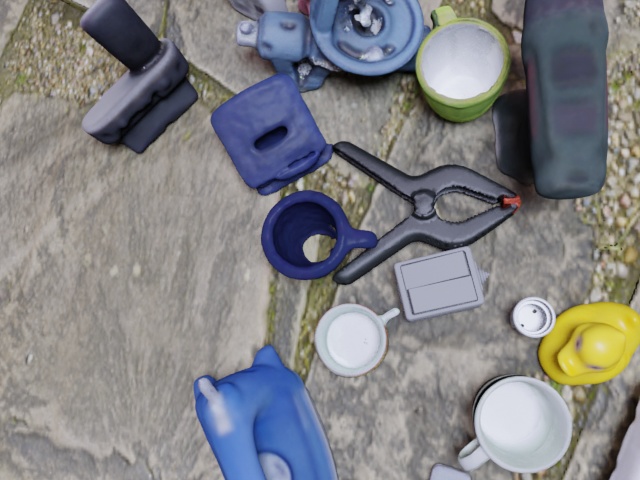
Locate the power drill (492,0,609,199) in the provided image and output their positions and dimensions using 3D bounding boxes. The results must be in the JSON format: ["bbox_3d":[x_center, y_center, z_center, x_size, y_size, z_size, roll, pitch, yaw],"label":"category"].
[{"bbox_3d":[0.214,-0.141,0.540,0.075,0.208,0.230,-4,79,10],"label":"power drill"}]

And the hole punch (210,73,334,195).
[{"bbox_3d":[-0.052,-0.117,0.643,0.108,0.091,0.101,-29,76,4],"label":"hole punch"}]

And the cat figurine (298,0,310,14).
[{"bbox_3d":[0.029,-0.303,0.649,0.128,0.118,0.067,-28,76,4],"label":"cat figurine"}]

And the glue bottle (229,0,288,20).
[{"bbox_3d":[-0.089,-0.307,0.642,0.078,0.173,0.037,31,87,14],"label":"glue bottle"}]

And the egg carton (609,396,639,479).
[{"bbox_3d":[0.330,0.210,0.528,0.107,0.069,0.150,22,84,13],"label":"egg carton"}]

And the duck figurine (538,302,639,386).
[{"bbox_3d":[0.267,0.099,0.550,0.104,0.086,0.077,-33,76,3],"label":"duck figurine"}]

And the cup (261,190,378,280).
[{"bbox_3d":[0.006,0.002,0.609,0.117,0.095,0.092,3,80,11],"label":"cup"}]

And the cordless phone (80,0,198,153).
[{"bbox_3d":[-0.231,-0.188,0.639,0.094,0.185,0.147,41,89,15],"label":"cordless phone"}]

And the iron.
[{"bbox_3d":[-0.048,0.237,0.552,0.118,0.141,0.258,-27,76,5],"label":"iron"}]

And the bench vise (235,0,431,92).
[{"bbox_3d":[0.011,-0.220,0.584,0.207,0.220,0.121,-19,77,6],"label":"bench vise"}]

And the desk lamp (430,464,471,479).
[{"bbox_3d":[0.113,0.317,0.472,0.117,0.214,0.203,13,82,12],"label":"desk lamp"}]
